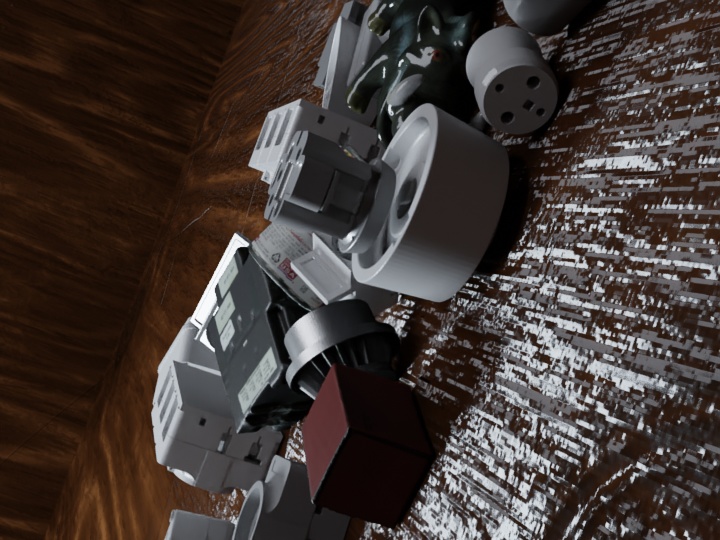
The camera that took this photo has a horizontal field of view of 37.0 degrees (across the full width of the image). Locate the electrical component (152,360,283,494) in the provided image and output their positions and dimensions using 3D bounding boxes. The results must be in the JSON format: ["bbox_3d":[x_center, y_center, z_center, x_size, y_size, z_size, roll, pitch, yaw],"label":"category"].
[{"bbox_3d":[-0.130,0.138,0.941,0.150,0.089,0.061,-145,76,-74],"label":"electrical component"}]

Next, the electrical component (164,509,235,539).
[{"bbox_3d":[-0.139,0.253,0.892,0.061,0.061,0.096,-84,13,-44],"label":"electrical component"}]

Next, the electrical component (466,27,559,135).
[{"bbox_3d":[0.085,-0.106,0.602,0.055,0.045,0.045,-95,30,-58],"label":"electrical component"}]

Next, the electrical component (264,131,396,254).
[{"bbox_3d":[-0.016,-0.043,0.606,0.078,0.057,0.058,-152,83,-75],"label":"electrical component"}]

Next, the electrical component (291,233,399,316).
[{"bbox_3d":[0.000,0.000,0.706,0.042,0.081,0.063,45,151,33],"label":"electrical component"}]

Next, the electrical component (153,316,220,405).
[{"bbox_3d":[-0.164,0.105,1.128,0.113,0.078,0.057,129,154,-49],"label":"electrical component"}]

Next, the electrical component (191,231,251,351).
[{"bbox_3d":[-0.104,0.026,1.034,0.063,0.079,0.121,-41,-14,-53],"label":"electrical component"}]

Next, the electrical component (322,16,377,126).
[{"bbox_3d":[-0.009,-0.172,0.976,0.099,0.064,0.099,-159,90,-75],"label":"electrical component"}]

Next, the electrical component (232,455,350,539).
[{"bbox_3d":[-0.046,0.167,0.676,0.050,0.056,0.089,169,121,-72],"label":"electrical component"}]

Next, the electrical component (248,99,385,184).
[{"bbox_3d":[-0.036,-0.095,0.920,0.150,0.089,0.061,-164,95,-75],"label":"electrical component"}]

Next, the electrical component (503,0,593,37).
[{"bbox_3d":[0.118,-0.180,0.587,0.077,0.044,0.079,138,149,-60],"label":"electrical component"}]

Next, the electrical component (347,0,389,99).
[{"bbox_3d":[0.031,-0.196,0.901,0.076,0.047,0.083,136,150,-58],"label":"electrical component"}]

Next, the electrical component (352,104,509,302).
[{"bbox_3d":[0.045,-0.034,0.615,0.108,0.060,0.108,-159,90,-75],"label":"electrical component"}]
